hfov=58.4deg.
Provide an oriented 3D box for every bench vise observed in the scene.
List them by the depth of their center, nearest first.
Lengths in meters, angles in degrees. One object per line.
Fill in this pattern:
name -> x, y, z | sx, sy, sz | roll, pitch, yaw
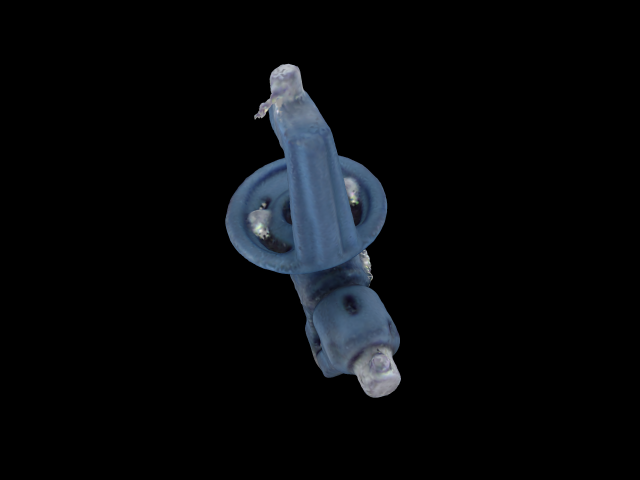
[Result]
bench vise -> 0.013, -0.005, 0.403 | 0.122, 0.220, 0.207 | -38, 70, -16
